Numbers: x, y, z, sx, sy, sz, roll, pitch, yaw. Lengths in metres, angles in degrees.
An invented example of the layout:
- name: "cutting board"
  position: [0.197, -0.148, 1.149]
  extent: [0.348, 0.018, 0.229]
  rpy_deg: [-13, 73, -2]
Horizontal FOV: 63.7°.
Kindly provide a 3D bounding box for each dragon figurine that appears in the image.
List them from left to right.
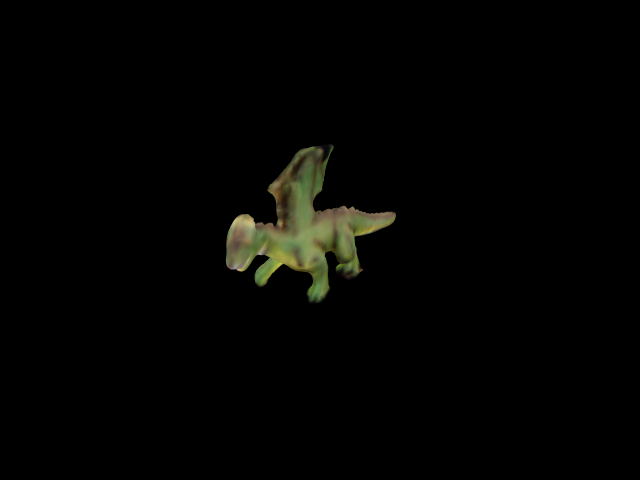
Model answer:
- name: "dragon figurine"
  position: [0.003, -0.043, 0.850]
  extent: [0.123, 0.237, 0.416]
  rpy_deg: [28, 45, 32]
